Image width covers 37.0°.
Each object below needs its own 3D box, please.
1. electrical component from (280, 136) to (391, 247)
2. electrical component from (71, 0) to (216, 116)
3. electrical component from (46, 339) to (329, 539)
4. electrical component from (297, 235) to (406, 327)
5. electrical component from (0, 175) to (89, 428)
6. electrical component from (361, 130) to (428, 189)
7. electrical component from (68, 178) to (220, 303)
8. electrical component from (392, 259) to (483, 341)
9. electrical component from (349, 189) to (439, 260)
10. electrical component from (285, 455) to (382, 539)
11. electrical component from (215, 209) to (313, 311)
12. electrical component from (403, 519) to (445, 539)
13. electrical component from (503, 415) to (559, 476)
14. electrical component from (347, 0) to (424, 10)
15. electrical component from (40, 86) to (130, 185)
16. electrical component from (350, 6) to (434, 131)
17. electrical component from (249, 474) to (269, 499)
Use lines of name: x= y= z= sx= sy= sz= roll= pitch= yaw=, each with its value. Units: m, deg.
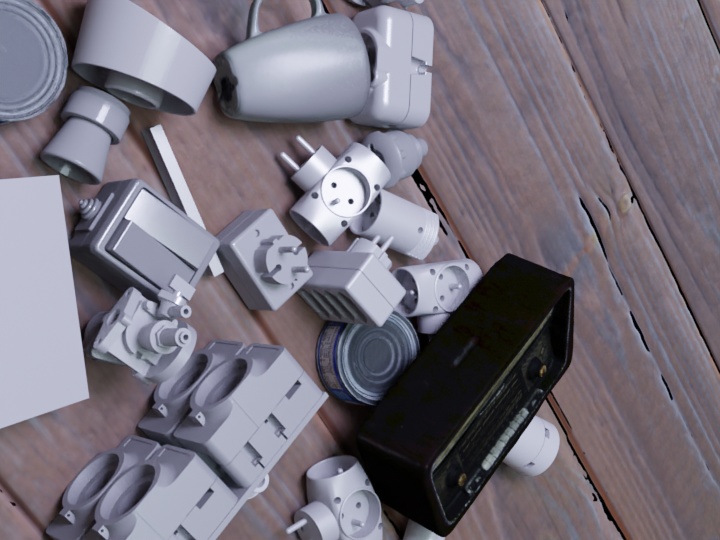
electrical component: x=-0.029 y=-0.073 z=0.865 sx=0.079 sy=0.044 sz=0.077 roll=44 pitch=78 yaw=-9
electrical component: x=-0.149 y=-0.148 z=0.745 sx=0.099 sy=0.099 sz=0.064 roll=23 pitch=83 yaw=-35
electrical component: x=-0.124 y=0.132 z=0.757 sx=0.186 sy=0.105 sz=0.060 roll=-50 pitch=118 yaw=-26
electrical component: x=0.000 y=0.000 z=0.863 sx=0.047 sy=0.083 sz=0.075 roll=49 pitch=66 yaw=-27
electrical component: x=-0.236 y=0.019 z=0.685 sx=0.089 sy=0.062 sz=0.150 roll=-16 pitch=101 yaw=-61
electrical component: x=0.032 y=-0.098 z=0.916 sx=0.062 sy=0.048 sz=0.048 roll=-23 pitch=104 yaw=-45
electrical component: x=-0.156 y=-0.021 z=0.759 sx=0.096 sy=0.061 sz=0.061 roll=40 pitch=67 yaw=-31
electrical component: x=0.068 y=0.033 z=0.942 sx=0.077 sy=0.044 sz=0.079 roll=-8 pitch=96 yaw=-37
electrical component: x=0.035 y=-0.038 z=0.917 sx=0.081 sy=0.043 sz=0.043 roll=22 pitch=77 yaw=-35
electrical component: x=-0.026 y=0.202 z=0.870 sx=0.079 sy=0.044 sz=0.077 roll=-24 pitch=105 yaw=-35
electrical component: x=-0.066 y=-0.008 z=0.819 sx=0.047 sy=0.077 sz=0.065 roll=-45 pitch=115 yaw=-29
electrical component: x=0.052 y=0.246 z=0.933 sx=0.044 sy=0.044 sz=0.065 roll=33 pitch=66 yaw=-33
electrical component: x=0.149 y=0.157 z=0.999 sx=0.047 sy=0.055 sz=0.055 roll=32 pitch=71 yaw=-29
electrical component: x=0.014 y=-0.251 z=0.892 sx=0.078 sy=0.057 sz=0.058 roll=46 pitch=64 yaw=-28
electrical component: x=-0.189 y=-0.093 z=0.744 sx=0.045 sy=0.045 sz=0.055 roll=32 pitch=71 yaw=-33
electrical component: x=0.021 y=-0.168 z=0.899 sx=0.059 sy=0.054 sz=0.095 roll=4 pitch=88 yaw=-37
electrical component: x=-0.092 y=0.153 z=0.808 sx=0.043 sy=0.062 sz=0.043 roll=0 pitch=91 yaw=-37
